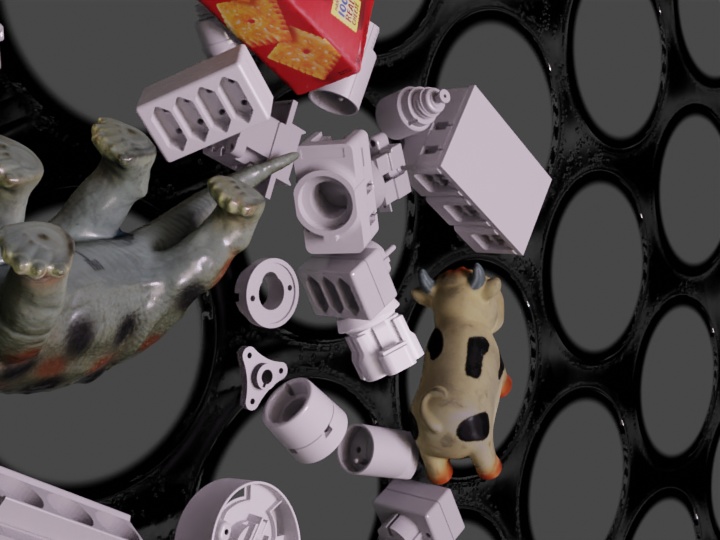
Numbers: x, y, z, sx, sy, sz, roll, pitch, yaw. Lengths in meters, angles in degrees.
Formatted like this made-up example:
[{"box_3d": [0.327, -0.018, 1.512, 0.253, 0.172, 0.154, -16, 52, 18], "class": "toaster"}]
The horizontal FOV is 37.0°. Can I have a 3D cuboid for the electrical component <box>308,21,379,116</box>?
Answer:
[{"box_3d": [-0.010, -0.174, 0.893, 0.043, 0.043, 0.081, 32, 69, -43], "class": "electrical component"}]

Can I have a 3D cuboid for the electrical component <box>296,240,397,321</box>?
[{"box_3d": [0.000, 0.000, 0.898, 0.077, 0.066, 0.047, -43, 122, -36], "class": "electrical component"}]

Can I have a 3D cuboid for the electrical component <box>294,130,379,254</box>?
[{"box_3d": [-0.020, -0.062, 0.866, 0.055, 0.050, 0.089, -53, 139, -64], "class": "electrical component"}]

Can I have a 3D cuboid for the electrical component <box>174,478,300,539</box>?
[{"box_3d": [-0.090, 0.209, 0.818, 0.099, 0.064, 0.099, -4, 96, -46], "class": "electrical component"}]

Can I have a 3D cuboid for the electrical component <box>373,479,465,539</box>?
[{"box_3d": [0.041, 0.230, 0.958, 0.077, 0.066, 0.047, -41, 121, -37], "class": "electrical component"}]

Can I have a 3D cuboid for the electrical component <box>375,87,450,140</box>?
[{"box_3d": [0.048, -0.140, 0.936, 0.040, 0.078, 0.040, 9, 75, -37], "class": "electrical component"}]

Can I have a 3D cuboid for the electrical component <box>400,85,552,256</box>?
[{"box_3d": [0.106, -0.090, 1.007, 0.150, 0.062, 0.089, 42, 63, -40], "class": "electrical component"}]

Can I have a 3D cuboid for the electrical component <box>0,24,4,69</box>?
[{"box_3d": [-0.240, -0.123, 0.653, 0.048, 0.048, 0.062, -13, 109, -45], "class": "electrical component"}]

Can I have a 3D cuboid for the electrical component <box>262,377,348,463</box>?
[{"box_3d": [-0.046, 0.120, 0.868, 0.047, 0.055, 0.055, 50, 58, -32], "class": "electrical component"}]

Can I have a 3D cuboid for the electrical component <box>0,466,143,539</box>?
[{"box_3d": [-0.204, 0.178, 0.695, 0.121, 0.079, 0.063, 36, 89, -42], "class": "electrical component"}]

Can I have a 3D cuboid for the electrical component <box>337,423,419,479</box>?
[{"box_3d": [0.023, 0.161, 0.950, 0.081, 0.043, 0.043, 17, 80, -46], "class": "electrical component"}]

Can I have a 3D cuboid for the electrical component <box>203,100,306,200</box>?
[{"box_3d": [-0.083, -0.097, 0.823, 0.064, 0.042, 0.081, 26, 73, -43], "class": "electrical component"}]

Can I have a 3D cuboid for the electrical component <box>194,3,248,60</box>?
[{"box_3d": [-0.107, -0.187, 0.796, 0.035, 0.035, 0.061, -34, 115, -40], "class": "electrical component"}]

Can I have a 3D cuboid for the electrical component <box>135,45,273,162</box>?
[{"box_3d": [-0.109, -0.128, 0.775, 0.075, 0.083, 0.047, -90, 155, -57], "class": "electrical component"}]

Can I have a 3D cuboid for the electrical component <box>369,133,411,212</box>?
[{"box_3d": [0.010, -0.078, 0.920, 0.055, 0.048, 0.066, -34, 117, -48], "class": "electrical component"}]

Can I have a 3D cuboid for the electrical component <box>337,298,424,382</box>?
[{"box_3d": [0.015, 0.057, 0.918, 0.058, 0.078, 0.057, -27, 95, -13], "class": "electrical component"}]
